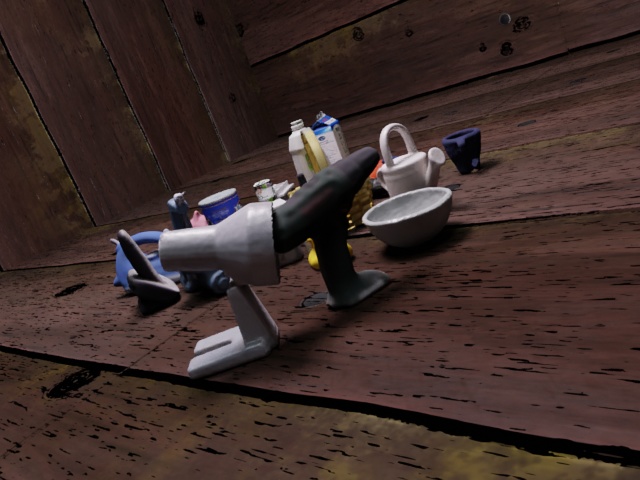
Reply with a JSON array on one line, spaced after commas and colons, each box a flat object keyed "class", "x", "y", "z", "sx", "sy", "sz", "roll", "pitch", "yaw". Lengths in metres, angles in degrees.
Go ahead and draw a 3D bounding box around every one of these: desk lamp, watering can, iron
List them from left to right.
[{"class": "iron", "x": -0.397, "y": 0.036, "z": 1.402, "sx": 0.257, "sy": 0.141, "sz": 0.119, "roll": -14, "pitch": 17, "yaw": 23}, {"class": "desk lamp", "x": -0.129, "y": 0.066, "z": 0.830, "sx": 0.203, "sy": 0.214, "sz": 0.118, "roll": -20, "pitch": 16, "yaw": 3}, {"class": "watering can", "x": 0.183, "y": -0.149, "z": 1.181, "sx": 0.172, "sy": 0.194, "sz": 0.101, "roll": -12, "pitch": 18, "yaw": 30}]

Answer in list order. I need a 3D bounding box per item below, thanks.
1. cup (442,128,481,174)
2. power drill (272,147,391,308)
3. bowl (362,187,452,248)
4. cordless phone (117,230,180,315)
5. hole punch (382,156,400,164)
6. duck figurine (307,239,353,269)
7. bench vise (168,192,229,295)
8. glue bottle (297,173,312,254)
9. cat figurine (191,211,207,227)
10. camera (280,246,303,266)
[{"class": "cup", "x": 0.341, "y": -0.203, "z": 1.343, "sx": 0.091, "sy": 0.095, "sz": 0.118, "roll": -16, "pitch": 17, "yaw": 17}, {"class": "power drill", "x": 0.031, "y": -0.012, "z": 0.894, "sx": 0.230, "sy": 0.209, "sz": 0.075, "roll": -30, "pitch": 18, "yaw": -28}, {"class": "bowl", "x": 0.165, "y": -0.032, "z": 1.038, "sx": 0.167, "sy": 0.075, "sz": 0.167, "roll": -19, "pitch": 16, "yaw": 6}, {"class": "cordless phone", "x": -0.386, "y": 0.054, "z": 1.246, "sx": 0.094, "sy": 0.185, "sz": 0.147, "roll": -27, "pitch": 17, "yaw": -20}, {"class": "hole punch", "x": 0.221, "y": -0.181, "z": 1.429, "sx": 0.101, "sy": 0.091, "sz": 0.108, "roll": -27, "pitch": 17, "yaw": -21}, {"class": "duck figurine", "x": 0.010, "y": 0.004, "z": 1.094, "sx": 0.078, "sy": 0.086, "sz": 0.104, "roll": -33, "pitch": 20, "yaw": -35}, {"class": "bench vise", "x": -0.284, "y": 0.011, "z": 1.198, "sx": 0.206, "sy": 0.220, "sz": 0.122, "roll": -7, "pitch": 21, "yaw": 40}, {"class": "glue bottle", "x": -0.012, "y": -0.053, "z": 1.150, "sx": 0.078, "sy": 0.173, "sz": 0.037, "roll": -18, "pitch": 16, "yaw": 10}, {"class": "cat figurine", "x": -0.323, "y": -0.017, "z": 1.528, "sx": 0.067, "sy": 0.118, "sz": 0.128, "roll": -14, "pitch": 17, "yaw": 22}, {"class": "camera", "x": -0.118, "y": 0.002, "z": 1.238, "sx": 0.143, "sy": 0.101, "sz": 0.137, "roll": -20, "pitch": 16, "yaw": 5}]
